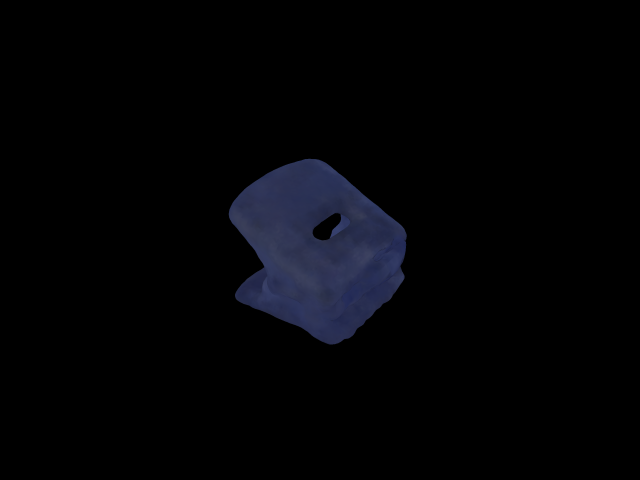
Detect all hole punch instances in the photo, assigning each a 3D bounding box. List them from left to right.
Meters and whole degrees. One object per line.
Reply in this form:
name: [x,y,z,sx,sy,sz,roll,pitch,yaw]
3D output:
hole punch: [0.004,0.001,0.400,0.100,0.091,0.109,20,36,29]
